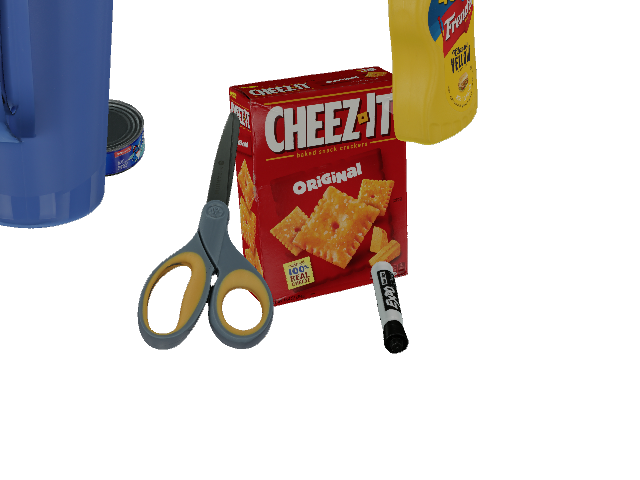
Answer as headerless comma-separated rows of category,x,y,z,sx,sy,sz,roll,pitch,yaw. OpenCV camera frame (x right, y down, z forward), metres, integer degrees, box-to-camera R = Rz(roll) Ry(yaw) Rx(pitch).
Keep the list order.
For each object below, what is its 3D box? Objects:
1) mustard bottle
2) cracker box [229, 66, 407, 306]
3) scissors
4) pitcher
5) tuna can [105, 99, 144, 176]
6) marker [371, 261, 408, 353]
mustard bottle,0.090,-0.180,0.853,0.058,0.191,0.096,15,36,32
cracker box,0.003,-0.054,1.065,0.164,0.214,0.072,-11,23,-21
scissors,-0.057,-0.004,0.730,0.096,0.201,0.016,20,-35,7
pitcher,-0.215,-0.131,0.771,0.145,0.243,0.148,27,34,37
tuna can,-0.214,-0.100,1.038,0.086,0.034,0.086,2,42,-2
marker,0.055,0.054,0.865,0.020,0.020,0.121,0,28,-3
